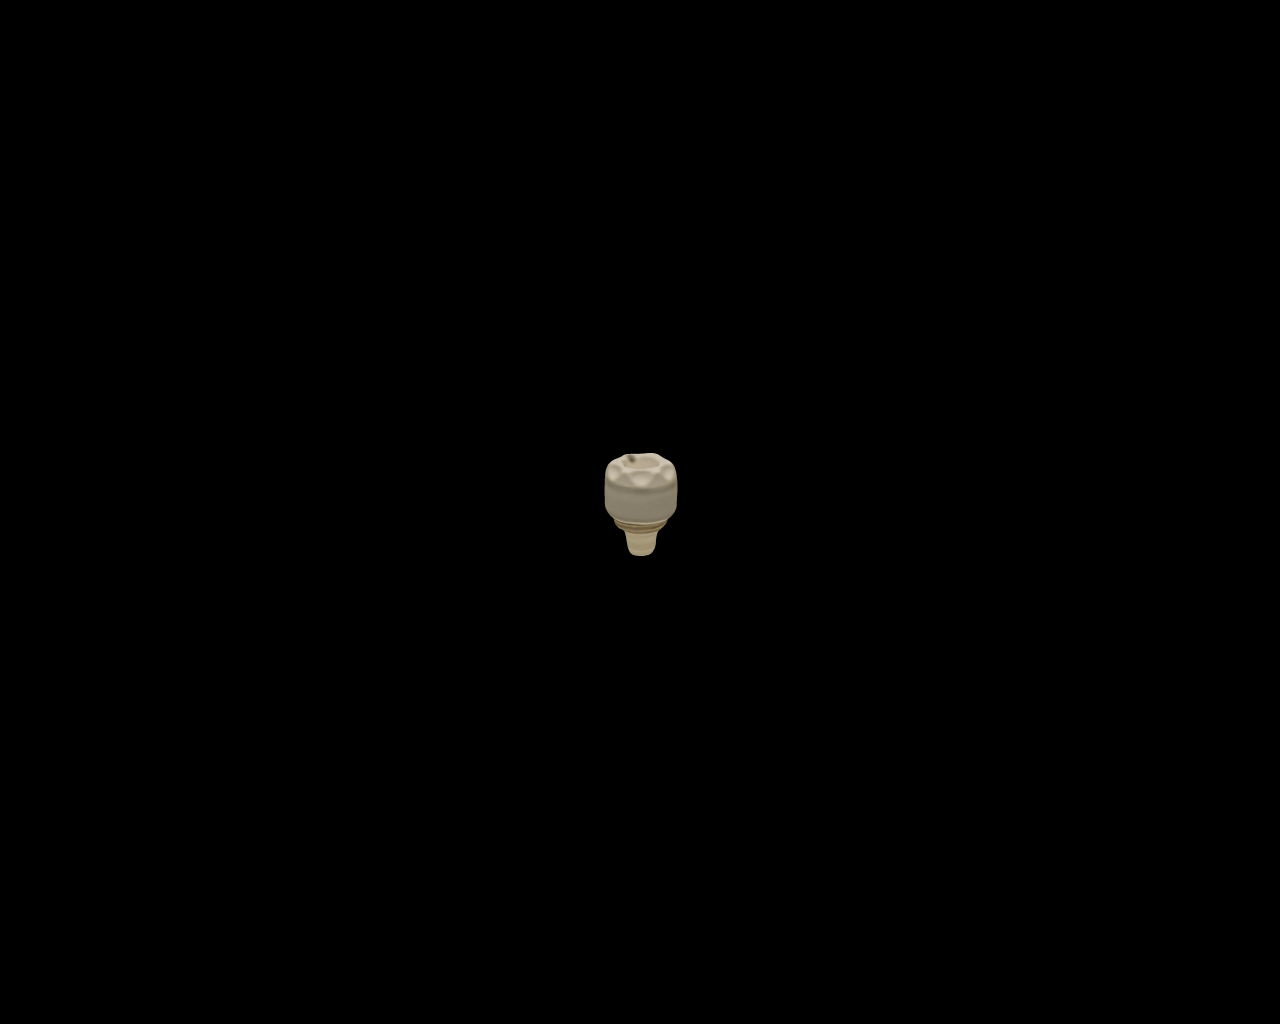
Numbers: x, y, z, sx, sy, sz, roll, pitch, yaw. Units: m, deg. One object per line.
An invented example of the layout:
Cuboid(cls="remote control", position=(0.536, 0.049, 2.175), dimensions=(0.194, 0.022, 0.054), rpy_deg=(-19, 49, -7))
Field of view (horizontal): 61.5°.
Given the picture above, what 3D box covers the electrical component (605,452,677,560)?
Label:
Cuboid(cls="electrical component", position=(0.001, -0.003, 0.650), dimensions=(0.043, 0.062, 0.043), rpy_deg=(0, 22, 0))
